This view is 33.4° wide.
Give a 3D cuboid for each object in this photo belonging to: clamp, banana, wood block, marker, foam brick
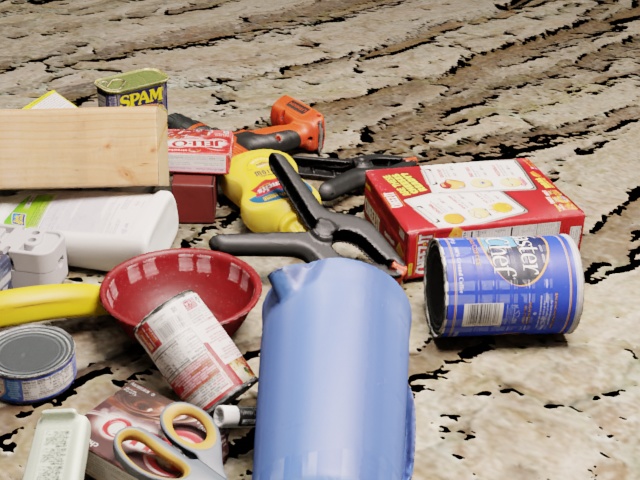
[{"bbox_3d":[0.051,-0.083,1.374,0.171,0.039,0.120,-5,31,-13],"label":"clamp"},{"bbox_3d":[-0.281,0.067,1.058,0.197,0.037,0.070,-9,-12,-21],"label":"banana"},{"bbox_3d":[-0.282,-0.103,1.218,0.206,0.090,0.091,-2,2,-1],"label":"wood block"},{"bbox_3d":[-0.036,0.154,0.927,0.120,0.020,0.020,7,22,-36],"label":"marker"},{"bbox_3d":[-0.153,-0.060,1.308,0.051,0.053,0.078,1,28,-2],"label":"foam brick"},{"bbox_3d":[-0.008,0.001,1.169,0.210,0.036,0.164,32,51,10],"label":"clamp"}]

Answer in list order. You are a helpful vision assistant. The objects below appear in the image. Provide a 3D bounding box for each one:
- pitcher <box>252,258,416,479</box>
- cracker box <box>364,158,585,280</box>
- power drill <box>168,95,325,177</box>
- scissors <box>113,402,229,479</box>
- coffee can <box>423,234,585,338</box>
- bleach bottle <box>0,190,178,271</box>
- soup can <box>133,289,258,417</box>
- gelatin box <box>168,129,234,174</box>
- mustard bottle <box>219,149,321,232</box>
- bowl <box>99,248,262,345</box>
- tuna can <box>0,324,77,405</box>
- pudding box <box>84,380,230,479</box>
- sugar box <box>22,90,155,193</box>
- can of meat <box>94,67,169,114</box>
[{"bbox_3d":[0.016,0.143,0.857,0.149,0.145,0.242,8,37,-2],"label":"pitcher"},{"bbox_3d":[0.176,-0.028,1.252,0.213,0.072,0.164,-6,29,-13],"label":"cracker box"},{"bbox_3d":[-0.102,-0.145,1.460,0.187,0.057,0.185,-22,41,-32],"label":"power drill"},{"bbox_3d":[-0.067,0.191,0.849,0.202,0.016,0.096,24,38,7],"label":"scissors"},{"bbox_3d":[0.184,0.047,1.085,0.140,0.103,0.103,-1,29,-6],"label":"coffee can"},{"bbox_3d":[-0.295,-0.019,1.209,0.251,0.068,0.102,7,43,12],"label":"bleach bottle"},{"bbox_3d":[-0.111,0.104,0.952,0.068,0.069,0.102,-30,79,-43],"label":"soup can"},{"bbox_3d":[-0.152,-0.110,1.309,0.089,0.030,0.073,2,28,-1],"label":"gelatin box"},{"bbox_3d":[-0.052,-0.046,1.282,0.096,0.058,0.192,-10,32,-18],"label":"mustard bottle"},{"bbox_3d":[-0.139,0.069,1.073,0.162,0.055,0.162,1,29,-1],"label":"bowl"},{"bbox_3d":[-0.272,0.116,1.002,0.086,0.034,0.086,1,29,-1],"label":"tuna can"},{"bbox_3d":[-0.147,0.174,0.900,0.114,0.039,0.089,20,33,27],"label":"pudding box"},{"bbox_3d":[-0.287,-0.106,1.313,0.176,0.048,0.093,38,33,-2],"label":"sugar box"},{"bbox_3d":[-0.262,-0.187,1.495,0.101,0.084,0.058,-20,37,-35],"label":"can of meat"}]
